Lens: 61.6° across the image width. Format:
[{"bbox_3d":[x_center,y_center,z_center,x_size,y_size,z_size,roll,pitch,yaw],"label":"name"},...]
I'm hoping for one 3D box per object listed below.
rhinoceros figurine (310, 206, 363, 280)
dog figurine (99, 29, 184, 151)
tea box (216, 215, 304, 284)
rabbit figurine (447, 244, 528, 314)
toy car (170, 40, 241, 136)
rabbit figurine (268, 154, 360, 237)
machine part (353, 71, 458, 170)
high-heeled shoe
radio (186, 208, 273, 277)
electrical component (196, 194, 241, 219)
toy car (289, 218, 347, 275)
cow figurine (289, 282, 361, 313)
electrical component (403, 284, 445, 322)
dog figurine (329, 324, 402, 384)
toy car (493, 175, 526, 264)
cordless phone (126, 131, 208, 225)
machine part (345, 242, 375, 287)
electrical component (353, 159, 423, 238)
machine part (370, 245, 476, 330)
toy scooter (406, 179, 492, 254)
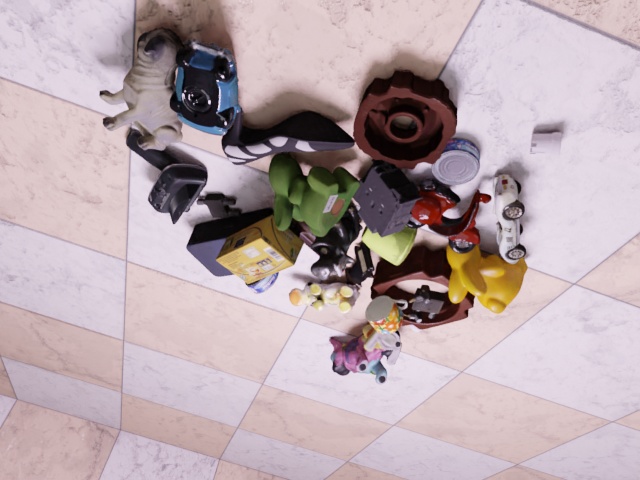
[{"bbox_3d":[0.029,0.006,1.094,0.073,0.190,0.112,-6,118,27],"label":"rhinoceros figurine"},{"bbox_3d":[-0.271,-0.261,0.945,0.190,0.121,0.172,-36,155,24],"label":"dog figurine"},{"bbox_3d":[-0.127,0.023,1.119,0.170,0.068,0.098,-20,127,44],"label":"tea box"},{"bbox_3d":[0.324,0.066,1.122,0.173,0.162,0.122,47,145,-10],"label":"rabbit figurine"},{"bbox_3d":[-0.183,-0.264,0.896,0.109,0.103,0.161,17,135,3],"label":"toy car"},{"bbox_3d":[-0.030,-0.095,1.038,0.170,0.121,0.159,37,126,26],"label":"rabbit figurine"},{"bbox_3d":[0.144,-0.201,0.913,0.179,0.056,0.179,9,141,8],"label":"machine part"},{"bbox_3d":[-0.066,-0.167,0.997,0.249,0.086,0.145,17,143,5],"label":"high-heeled shoe"},{"bbox_3d":[-0.182,0.012,1.248,0.230,0.073,0.131,-10,136,28],"label":"radio"},{"bbox_3d":[-0.227,-0.074,1.198,0.094,0.021,0.063,1,140,14],"label":"electrical component"},{"bbox_3d":[-0.002,-0.004,1.161,0.053,0.089,0.202,-22,127,40],"label":"toy car"},{"bbox_3d":[0.012,0.135,1.334,0.168,0.098,0.068,2,96,18],"label":"cow figurine"},{"bbox_3d":[0.226,0.140,1.164,0.078,0.045,0.102,16,140,0],"label":"electrical component"},{"bbox_3d":[0.111,0.296,1.480,0.108,0.191,0.219,30,172,-23],"label":"dog figurine"},{"bbox_3d":[0.361,-0.037,1.028,0.056,0.073,0.201,-6,136,17],"label":"toy car"},{"bbox_3d":[-0.341,-0.135,1.131,0.184,0.089,0.146,37,137,-10],"label":"cordless phone"},{"bbox_3d":[0.093,0.063,1.233,0.039,0.084,0.138,-11,155,-19],"label":"machine part"},{"bbox_3d":[0.121,-0.074,1.019,0.058,0.115,0.134,-15,149,-30],"label":"electrical component"},{"bbox_3d":[0.234,0.111,1.231,0.201,0.087,0.201,-24,126,36],"label":"machine part"},{"bbox_3d":[0.247,-0.060,1.028,0.184,0.075,0.135,30,130,-5],"label":"toy scooter"}]
